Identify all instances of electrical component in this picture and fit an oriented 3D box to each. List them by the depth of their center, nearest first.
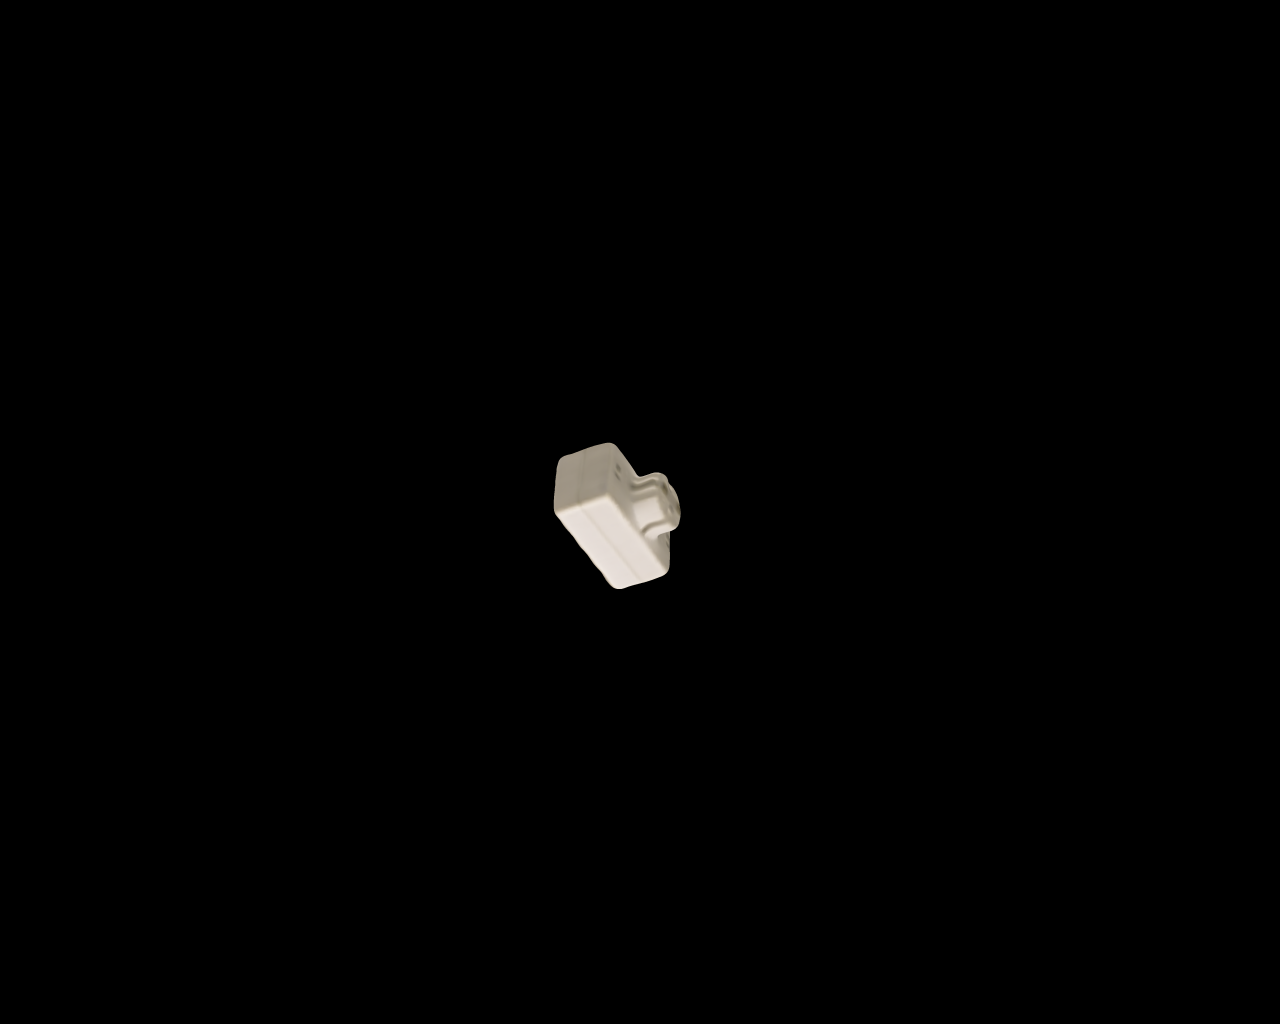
[{"bbox_3d":[0.001,-0.003,0.650,0.075,0.047,0.083,-19,-46,19],"label":"electrical component"}]
